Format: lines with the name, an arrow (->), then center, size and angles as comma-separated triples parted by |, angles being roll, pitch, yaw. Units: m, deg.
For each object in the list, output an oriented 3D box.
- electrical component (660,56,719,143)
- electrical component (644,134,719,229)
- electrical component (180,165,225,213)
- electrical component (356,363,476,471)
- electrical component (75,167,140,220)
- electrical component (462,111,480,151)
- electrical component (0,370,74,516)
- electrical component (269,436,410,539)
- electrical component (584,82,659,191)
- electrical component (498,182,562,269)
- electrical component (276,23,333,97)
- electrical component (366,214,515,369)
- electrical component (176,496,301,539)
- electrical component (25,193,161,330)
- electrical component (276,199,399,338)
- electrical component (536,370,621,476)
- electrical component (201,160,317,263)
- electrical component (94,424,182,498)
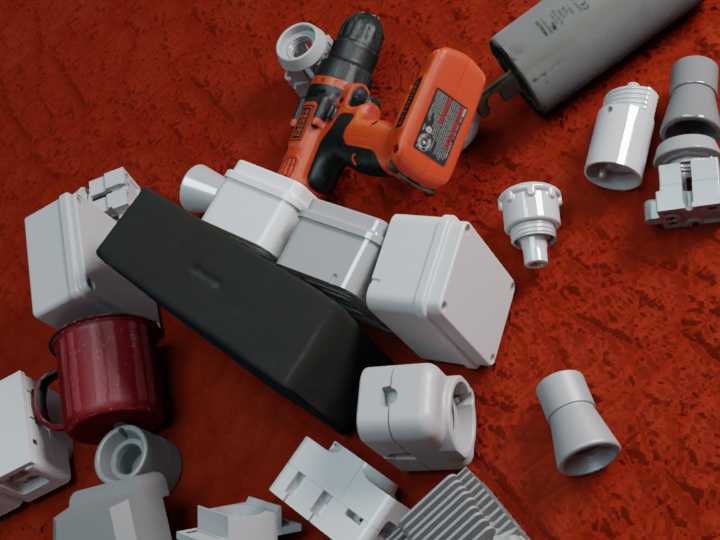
electrical component -> 0.250, -0.127, 0.806 | 0.044, 0.044, 0.065 | -2, 59, 26
electrical component -> 0.238, -0.064, 0.775 | 0.066, 0.048, 0.055 | -7, 69, 23
electrical component -> -0.122, -0.065, 0.957 | 0.065, 0.044, 0.044 | 19, 74, 28
electrical component -> 0.044, 0.104, 0.749 | 0.059, 0.095, 0.053 | -7, 62, 23
electrical component -> -0.238, -0.061, 1.009 | 0.055, 0.048, 0.066 | -20, 57, 7
electrical component -> 0.066, -0.128, 0.896 | 0.048, 0.048, 0.062 | -41, 45, 1
electrical component -> -0.327, 0.165, 0.922 | 0.150, 0.061, 0.089 | -27, 55, 11
electrical component -> -0.010, 0.163, 0.772 | 0.089, 0.050, 0.055 | 30, 80, 35
electrical component -> 0.200, -0.106, 0.817 | 0.043, 0.043, 0.081 | 6, 67, 29
electrical component -> 0.130, -0.033, 0.812 | 0.048, 0.048, 0.062 | -11, 67, 21
electrical component -> -0.045, -0.191, 0.977 | 0.066, 0.055, 0.048 | -9, 60, 22
electrical component -> 0.061, 0.016, 0.777 | 0.057, 0.113, 0.078 | 6, 67, 32
electrical component -> -0.087, 0.201, 0.776 | 0.042, 0.081, 0.063 | -1, 90, 52
electrical component -> -0.231, 0.006, 0.931 | 0.056, 0.109, 0.108 | -27, 55, 15
electrical component -> 0.000, 0.000, 0.816 | 0.078, 0.113, 0.057 | 20, 77, 33
electrical component -> 0.146, 0.101, 0.735 | 0.044, 0.044, 0.065 | -26, 51, 12
electrical component -> -0.062, -0.032, 0.864 | 0.078, 0.113, 0.057 | 23, 79, 34
electrical component -> -0.179, 0.155, 0.863 | 0.055, 0.047, 0.055 | -12, 60, 21
